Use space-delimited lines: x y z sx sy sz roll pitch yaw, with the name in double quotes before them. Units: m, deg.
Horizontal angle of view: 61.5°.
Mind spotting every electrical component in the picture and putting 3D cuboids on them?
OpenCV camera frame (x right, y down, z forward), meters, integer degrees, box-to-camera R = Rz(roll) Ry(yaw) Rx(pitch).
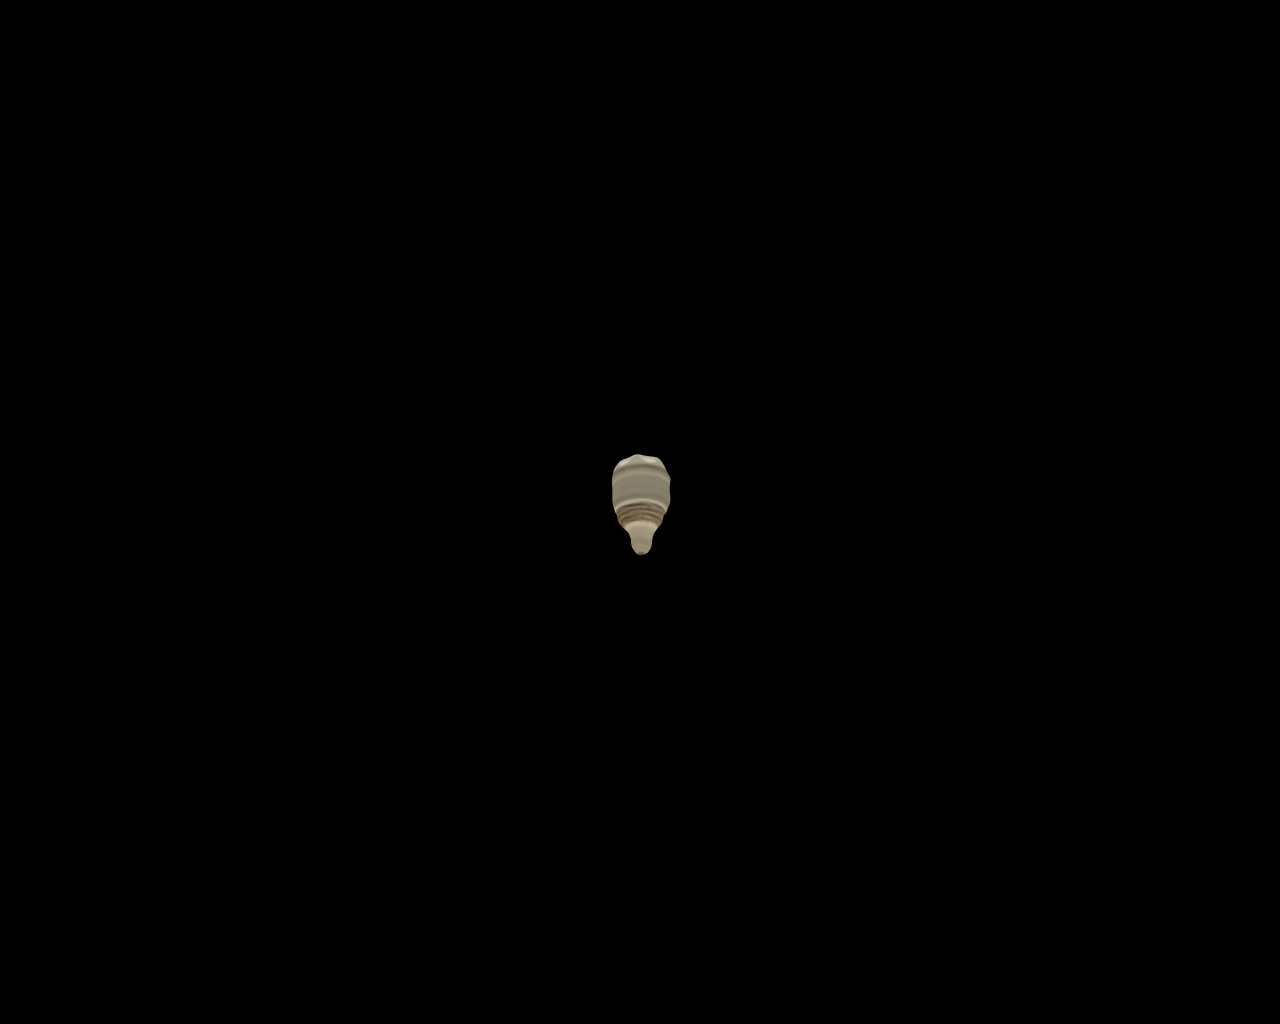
"electrical component" 0.001 -0.003 0.650 0.035 0.061 0.035 0 -25 0
